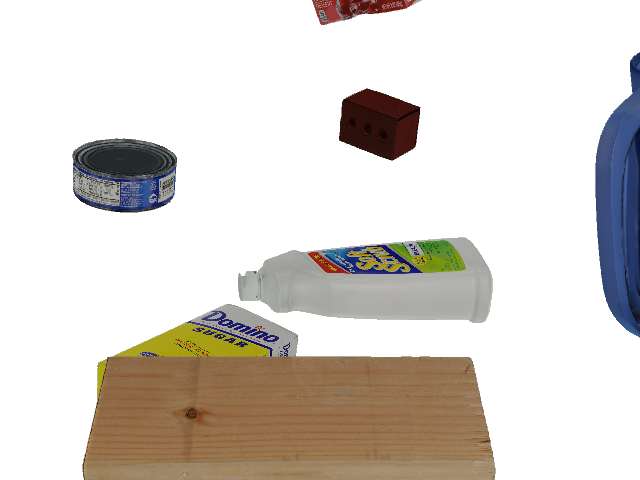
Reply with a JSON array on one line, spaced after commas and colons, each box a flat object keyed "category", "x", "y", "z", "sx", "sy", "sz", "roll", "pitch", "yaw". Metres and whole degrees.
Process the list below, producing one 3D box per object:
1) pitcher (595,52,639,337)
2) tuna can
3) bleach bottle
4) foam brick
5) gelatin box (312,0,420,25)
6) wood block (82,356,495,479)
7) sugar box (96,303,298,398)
[{"category": "pitcher", "x": 0.238, "y": 0.008, "z": 0.618, "sx": 0.149, "sy": 0.243, "sz": 0.144, "roll": 1, "pitch": 22, "yaw": 17}, {"category": "tuna can", "x": -0.163, "y": -0.054, "z": 0.889, "sx": 0.086, "sy": 0.034, "sz": 0.086, "roll": 5, "pitch": 25, "yaw": -3}, {"category": "bleach bottle", "x": 0.042, "y": 0.045, "z": 1.102, "sx": 0.250, "sy": 0.068, "sz": 0.102, "roll": -3, "pitch": 29, "yaw": -11}, {"category": "foam brick", "x": 0.067, "y": -0.133, "z": 1.220, "sx": 0.078, "sy": 0.053, "sz": 0.051, "roll": 24, "pitch": 35, "yaw": 30}, {"category": "gelatin box", "x": 0.023, "y": -0.185, "z": 0.702, "sx": 0.030, "sy": 0.073, "sz": 0.089, "roll": -35, "pitch": 23, "yaw": -33}, {"category": "wood block", "x": -0.017, "y": 0.124, "z": 0.589, "sx": 0.206, "sy": 0.090, "sz": 0.091, "roll": 1, "pitch": 34, "yaw": -1}, {"category": "sugar box", "x": -0.110, "y": 0.115, "z": 0.989, "sx": 0.093, "sy": 0.048, "sz": 0.175, "roll": 22, "pitch": 30, "yaw": 31}]
